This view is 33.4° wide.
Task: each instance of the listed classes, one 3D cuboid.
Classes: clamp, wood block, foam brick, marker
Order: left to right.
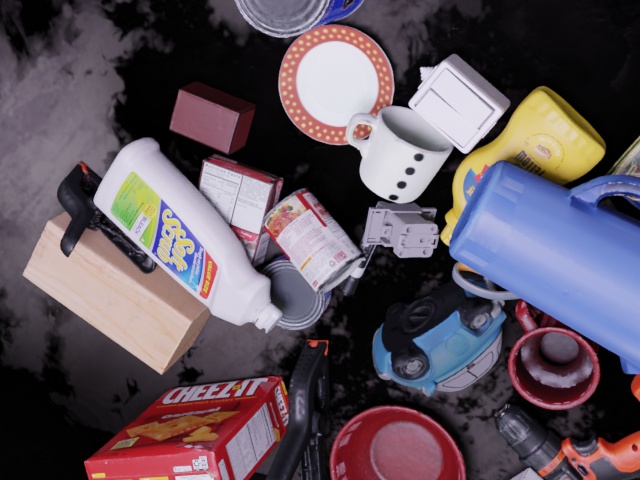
[{"bbox_3d":[-0.254,-0.024,1.248,0.120,0.171,0.039,27,118,-35],"label":"clamp"},{"bbox_3d":[-0.236,0.054,1.278,0.206,0.090,0.090,34,117,5],"label":"wood block"},{"bbox_3d":[-0.120,-0.137,1.194,0.078,0.053,0.051,24,114,11],"label":"foam brick"},{"bbox_3d":[-0.019,0.212,1.214,0.036,0.164,0.210,1,73,18],"label":"clamp"},{"bbox_3d":[0.051,0.012,1.201,0.020,0.020,0.121,27,114,9],"label":"marker"}]

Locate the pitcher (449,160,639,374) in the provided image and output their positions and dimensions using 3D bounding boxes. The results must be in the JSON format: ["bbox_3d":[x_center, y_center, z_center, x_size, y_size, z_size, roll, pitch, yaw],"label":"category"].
[{"bbox_3d":[0.257,0.013,1.025,0.243,0.145,0.149,28,77,1],"label":"pitcher"}]

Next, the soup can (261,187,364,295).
[{"bbox_3d":[-0.008,0.001,1.181,0.069,0.068,0.102,-45,78,26],"label":"soup can"}]

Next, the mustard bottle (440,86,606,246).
[{"bbox_3d":[0.195,-0.061,1.105,0.096,0.058,0.192,42,116,-3],"label":"mustard bottle"}]

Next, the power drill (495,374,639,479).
[{"bbox_3d":[0.308,0.213,1.158,0.184,0.057,0.188,45,119,-4],"label":"power drill"}]

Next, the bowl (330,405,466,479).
[{"bbox_3d":[0.095,0.262,1.244,0.162,0.055,0.162,4,102,17],"label":"bowl"}]

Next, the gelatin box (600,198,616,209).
[{"bbox_3d":[0.293,0.013,1.110,0.073,0.030,0.089,-34,94,26],"label":"gelatin box"}]

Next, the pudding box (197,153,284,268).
[{"bbox_3d":[-0.099,-0.033,1.229,0.090,0.039,0.113,21,111,15],"label":"pudding box"}]

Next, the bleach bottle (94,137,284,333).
[{"bbox_3d":[-0.136,0.003,1.196,0.251,0.068,0.103,43,121,9],"label":"bleach bottle"}]

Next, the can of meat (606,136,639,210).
[{"bbox_3d":[0.344,-0.070,1.051,0.084,0.057,0.102,41,116,5],"label":"can of meat"}]

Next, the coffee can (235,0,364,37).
[{"bbox_3d":[-0.015,-0.263,1.066,0.103,0.140,0.103,6,110,17],"label":"coffee can"}]

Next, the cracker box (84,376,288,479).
[{"bbox_3d":[-0.145,0.232,1.237,0.164,0.213,0.072,-9,103,21],"label":"cracker box"}]

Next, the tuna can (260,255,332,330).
[{"bbox_3d":[-0.030,0.059,1.238,0.086,0.033,0.086,6,110,17],"label":"tuna can"}]

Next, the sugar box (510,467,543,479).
[{"bbox_3d":[0.212,0.334,1.210,0.093,0.048,0.176,42,137,3],"label":"sugar box"}]

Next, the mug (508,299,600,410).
[{"bbox_3d":[0.245,0.111,1.131,0.093,0.081,0.117,-36,94,26],"label":"mug"}]

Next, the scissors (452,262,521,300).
[{"bbox_3d":[0.239,0.045,1.121,0.201,0.096,0.016,14,135,0],"label":"scissors"}]
